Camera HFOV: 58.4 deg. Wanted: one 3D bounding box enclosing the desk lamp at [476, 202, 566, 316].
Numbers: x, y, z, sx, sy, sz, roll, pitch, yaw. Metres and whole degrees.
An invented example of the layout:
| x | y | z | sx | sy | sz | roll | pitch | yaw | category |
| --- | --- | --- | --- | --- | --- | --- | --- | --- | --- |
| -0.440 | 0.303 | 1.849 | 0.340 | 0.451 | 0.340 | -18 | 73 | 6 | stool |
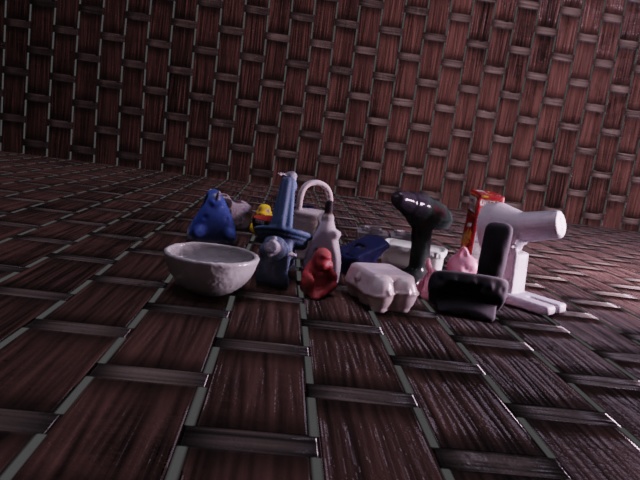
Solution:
| x | y | z | sx | sy | sz | roll | pitch | yaw | category |
| --- | --- | --- | --- | --- | --- | --- | --- | --- | --- |
| 0.433 | 0.031 | 1.231 | 0.202 | 0.213 | 0.118 | 17 | 13 | 42 | desk lamp |

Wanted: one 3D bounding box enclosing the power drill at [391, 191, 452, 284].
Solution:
| x | y | z | sx | sy | sz | roll | pitch | yaw | category |
| --- | --- | --- | --- | --- | --- | --- | --- | --- | --- |
| 0.220 | -0.006 | 1.296 | 0.075 | 0.208 | 0.230 | 15 | 12 | 37 | power drill |

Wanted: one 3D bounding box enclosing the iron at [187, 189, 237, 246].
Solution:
| x | y | z | sx | sy | sz | roll | pitch | yaw | category |
| --- | --- | --- | --- | --- | --- | --- | --- | --- | --- |
| -0.279 | -0.069 | 1.465 | 0.119 | 0.141 | 0.257 | 4 | 10 | -19 | iron |

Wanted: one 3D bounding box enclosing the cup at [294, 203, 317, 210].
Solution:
| x | y | z | sx | sy | sz | roll | pitch | yaw | category |
| --- | --- | --- | --- | --- | --- | --- | --- | --- | --- |
| -0.065 | -0.061 | 1.719 | 0.092 | 0.095 | 0.117 | 4 | 10 | -18 | cup |

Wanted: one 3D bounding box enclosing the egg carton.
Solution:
| x | y | z | sx | sy | sz | roll | pitch | yaw | category |
| --- | --- | --- | --- | --- | --- | --- | --- | --- | --- |
| 0.112 | 0.087 | 1.085 | 0.107 | 0.069 | 0.150 | 3 | 11 | -23 | egg carton |

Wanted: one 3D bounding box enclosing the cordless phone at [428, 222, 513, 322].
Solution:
| x | y | z | sx | sy | sz | roll | pitch | yaw | category |
| --- | --- | --- | --- | --- | --- | --- | --- | --- | --- |
| 0.288 | 0.051 | 1.091 | 0.147 | 0.185 | 0.094 | 8 | 10 | 2 | cordless phone |

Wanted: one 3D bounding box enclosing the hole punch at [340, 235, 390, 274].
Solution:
| x | y | z | sx | sy | sz | roll | pitch | yaw | category |
| --- | --- | --- | --- | --- | --- | --- | --- | --- | --- |
| 0.096 | 0.034 | 1.313 | 0.101 | 0.091 | 0.108 | 3 | 11 | -26 | hole punch |

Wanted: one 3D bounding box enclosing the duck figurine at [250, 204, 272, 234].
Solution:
| x | y | z | sx | sy | sz | roll | pitch | yaw | category |
| --- | --- | --- | --- | --- | --- | --- | --- | --- | --- |
| -0.165 | -0.063 | 1.685 | 0.077 | 0.086 | 0.104 | 8 | 10 | 4 | duck figurine |

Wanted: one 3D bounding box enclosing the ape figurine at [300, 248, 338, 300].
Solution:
| x | y | z | sx | sy | sz | roll | pitch | yaw | category |
| --- | --- | --- | --- | --- | --- | --- | --- | --- | --- |
| -0.001 | 0.060 | 1.085 | 0.078 | 0.092 | 0.076 | 4 | 11 | -21 | ape figurine |

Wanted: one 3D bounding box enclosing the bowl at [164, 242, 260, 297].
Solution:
| x | y | z | sx | sy | sz | roll | pitch | yaw | category |
| --- | --- | --- | --- | --- | --- | --- | --- | --- | --- |
| -0.193 | 0.056 | 1.010 | 0.167 | 0.075 | 0.167 | 8 | 10 | -1 | bowl |

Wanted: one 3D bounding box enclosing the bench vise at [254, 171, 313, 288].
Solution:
| x | y | z | sx | sy | sz | roll | pitch | yaw | category |
| --- | --- | --- | --- | --- | --- | --- | --- | --- | --- |
| -0.065 | -0.024 | 1.141 | 0.122 | 0.220 | 0.207 | 5 | 10 | -14 | bench vise |

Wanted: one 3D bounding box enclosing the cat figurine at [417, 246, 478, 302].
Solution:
| x | y | z | sx | sy | sz | roll | pitch | yaw | category |
| --- | --- | --- | --- | --- | --- | --- | --- | --- | --- |
| 0.270 | 0.067 | 1.182 | 0.128 | 0.118 | 0.067 | 6 | 10 | -11 | cat figurine |

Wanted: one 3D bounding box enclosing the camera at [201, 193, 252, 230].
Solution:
| x | y | z | sx | sy | sz | roll | pitch | yaw | category |
| --- | --- | --- | --- | --- | --- | --- | --- | --- | --- |
| -0.289 | -0.091 | 1.705 | 0.144 | 0.101 | 0.136 | 2 | 11 | -30 | camera |

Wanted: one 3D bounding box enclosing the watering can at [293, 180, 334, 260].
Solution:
| x | y | z | sx | sy | sz | roll | pitch | yaw | category |
| --- | --- | --- | --- | --- | --- | --- | --- | --- | --- |
| -0.013 | -0.050 | 1.408 | 0.101 | 0.194 | 0.172 | -1 | 13 | -41 | watering can |

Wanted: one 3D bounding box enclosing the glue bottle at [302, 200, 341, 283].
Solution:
| x | y | z | sx | sy | sz | roll | pitch | yaw | category |
| --- | --- | --- | --- | --- | --- | --- | --- | --- | --- |
| 0.011 | 0.004 | 1.177 | 0.078 | 0.173 | 0.037 | 10 | 10 | 16 | glue bottle |
